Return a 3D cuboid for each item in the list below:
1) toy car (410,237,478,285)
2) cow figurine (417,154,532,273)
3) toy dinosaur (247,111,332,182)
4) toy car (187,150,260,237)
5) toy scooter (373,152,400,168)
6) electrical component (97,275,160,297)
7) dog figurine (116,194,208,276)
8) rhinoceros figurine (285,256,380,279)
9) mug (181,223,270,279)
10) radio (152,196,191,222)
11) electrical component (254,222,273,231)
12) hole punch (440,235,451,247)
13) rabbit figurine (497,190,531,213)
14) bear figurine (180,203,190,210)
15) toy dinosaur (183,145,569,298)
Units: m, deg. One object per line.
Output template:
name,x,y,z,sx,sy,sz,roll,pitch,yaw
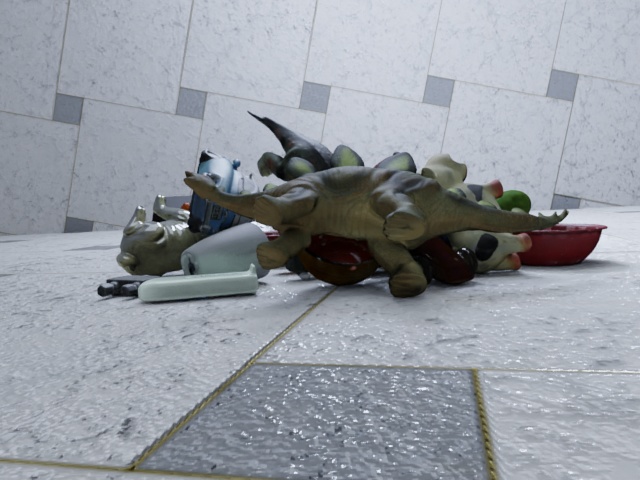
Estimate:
toy car,0.121,0.002,0.712,0.089,0.053,0.202,-6,36,-31
cow figurine,0.197,-0.041,0.761,0.127,0.195,0.085,-10,-31,-11
toy dinosaur,0.000,-0.110,1.036,0.192,0.404,0.131,-28,10,49
toy car,-0.139,-0.064,0.802,0.103,0.109,0.162,10,20,-17
toy scooter,0.123,-0.084,0.899,0.184,0.075,0.135,12,-49,-36
electrical component,-0.240,0.059,0.700,0.063,0.021,0.094,-1,3,19
dog figurine,-0.197,0.018,0.844,0.191,0.121,0.172,15,41,7
rhinoceros figurine,0.040,0.019,0.785,0.190,0.073,0.112,-2,15,-15
mug,-0.138,0.025,0.734,0.107,0.080,0.110,-15,5,-42
radio,-0.279,-0.037,1.271,0.229,0.131,0.073,-5,48,-36
electrical component,-0.132,-0.024,1.141,0.115,0.058,0.134,-5,37,-37
hole punch,0.185,-0.028,0.843,0.115,0.092,0.142,-4,43,-50
rabbit figurine,0.295,-0.030,0.970,0.170,0.121,0.159,-17,-21,14
bear figurine,-0.271,0.000,1.066,0.196,0.120,0.132,-27,42,15
toy dinosaur,0.079,-0.037,0.627,0.472,0.105,0.199,11,35,-3
